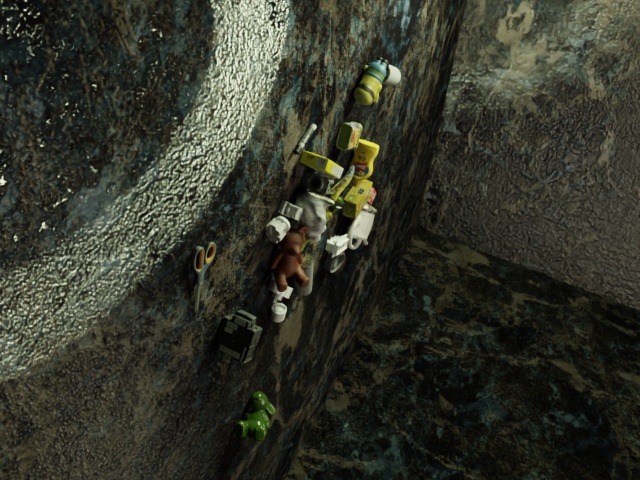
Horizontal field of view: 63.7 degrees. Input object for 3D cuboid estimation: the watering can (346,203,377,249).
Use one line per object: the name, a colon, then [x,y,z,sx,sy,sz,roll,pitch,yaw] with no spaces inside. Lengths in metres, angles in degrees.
watering can: [0.198,-0.064,2.442,0.223,0.104,0.347,-71,162,6]

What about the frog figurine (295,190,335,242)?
frog figurine: [-0.034,-0.077,1.685,0.122,0.139,0.158,6,109,-56]

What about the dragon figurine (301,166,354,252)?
dragon figurine: [0.006,-0.096,1.898,0.418,0.122,0.237,-49,172,-43]
